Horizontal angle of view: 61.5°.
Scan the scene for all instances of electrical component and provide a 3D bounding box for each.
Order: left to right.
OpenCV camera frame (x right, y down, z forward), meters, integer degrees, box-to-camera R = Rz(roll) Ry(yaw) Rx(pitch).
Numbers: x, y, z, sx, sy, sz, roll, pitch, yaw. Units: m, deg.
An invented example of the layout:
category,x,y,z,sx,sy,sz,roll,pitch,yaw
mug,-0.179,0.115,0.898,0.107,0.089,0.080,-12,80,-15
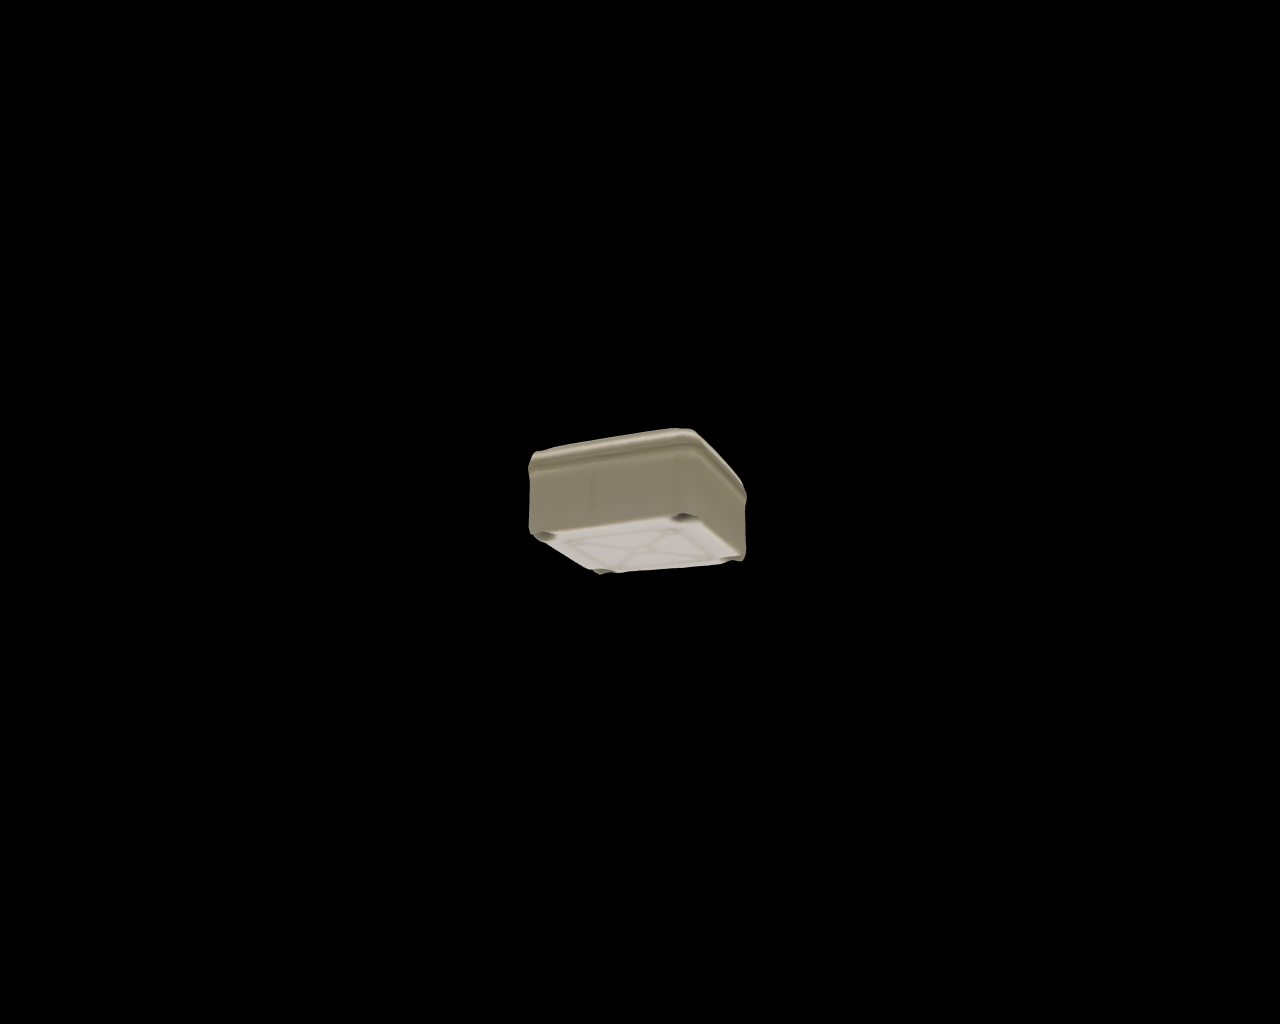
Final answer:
category,x,y,z,sx,sy,sz,roll,pitch,yaw
electrical component,0.001,-0.003,0.650,0.109,0.056,0.108,-7,-19,20
